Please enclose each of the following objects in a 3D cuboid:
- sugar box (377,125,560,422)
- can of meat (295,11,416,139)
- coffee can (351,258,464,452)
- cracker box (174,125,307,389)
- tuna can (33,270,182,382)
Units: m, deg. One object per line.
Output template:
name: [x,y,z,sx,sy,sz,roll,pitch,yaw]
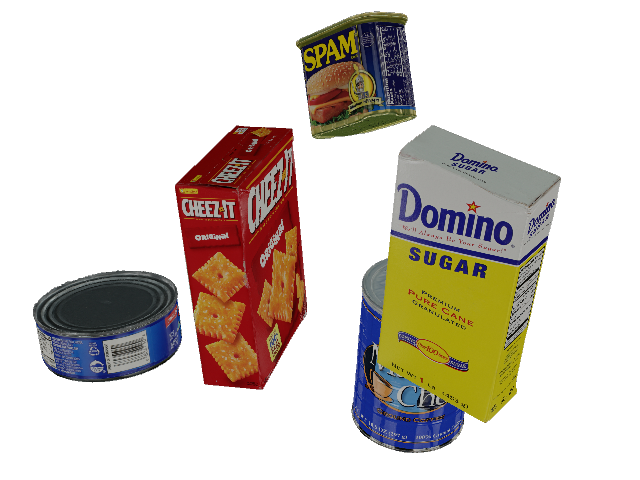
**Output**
sugar box: [0.089,0.024,0.678,0.093,0.176,0.048,26,45,29]
can of meat: [0.030,-0.134,0.887,0.057,0.084,0.102,-5,-3,-39]
coffee can: [0.082,0.098,0.930,0.103,0.140,0.103,2,31,-2]
cracker box: [-0.070,0.013,1.055,0.072,0.214,0.164,4,26,16]
tuna can: [-0.127,0.051,0.642,0.086,0.034,0.086,-4,23,1]
